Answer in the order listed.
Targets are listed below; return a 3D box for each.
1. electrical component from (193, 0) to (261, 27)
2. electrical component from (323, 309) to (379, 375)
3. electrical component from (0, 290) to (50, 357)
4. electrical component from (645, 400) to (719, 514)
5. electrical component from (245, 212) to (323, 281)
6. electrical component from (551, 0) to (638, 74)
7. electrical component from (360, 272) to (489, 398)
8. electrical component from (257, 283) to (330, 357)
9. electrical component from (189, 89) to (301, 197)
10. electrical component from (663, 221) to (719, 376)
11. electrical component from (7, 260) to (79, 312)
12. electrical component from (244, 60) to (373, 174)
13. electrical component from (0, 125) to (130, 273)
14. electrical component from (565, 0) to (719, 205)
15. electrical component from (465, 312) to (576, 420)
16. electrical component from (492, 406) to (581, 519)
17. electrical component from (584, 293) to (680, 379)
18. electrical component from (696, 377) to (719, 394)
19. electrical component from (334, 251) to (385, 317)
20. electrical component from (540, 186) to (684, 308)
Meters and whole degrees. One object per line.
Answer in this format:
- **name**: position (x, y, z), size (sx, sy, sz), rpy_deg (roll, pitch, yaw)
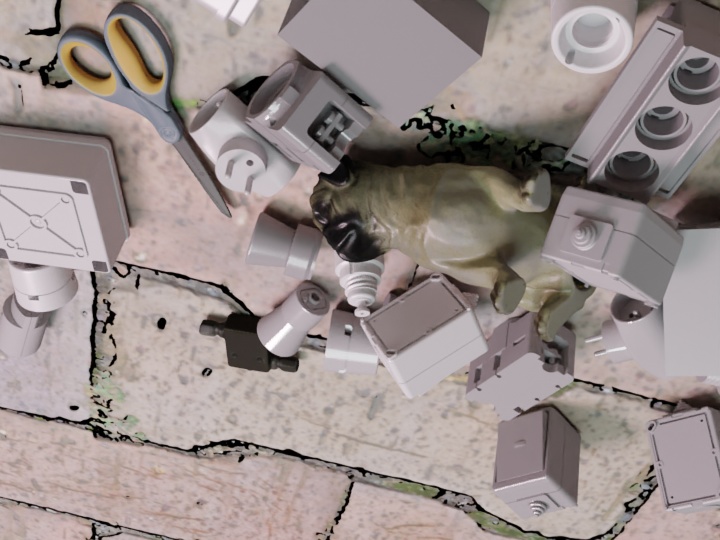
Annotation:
- **electrical component**: position (-0.064, -0.207, 0.632), size (0.057, 0.113, 0.078), rpy_deg (30, 135, -13)
- **electrical component**: position (-0.005, 0.065, 0.949), size (0.047, 0.055, 0.055), rpy_deg (9, 137, 0)
- **electrical component**: position (-0.316, 0.043, 1.015), size (0.043, 0.043, 0.081), rpy_deg (23, 137, -10)
- **electrical component**: position (0.299, 0.163, 0.954), size (0.062, 0.096, 0.061), rpy_deg (-22, 155, 32)
- **electrical component**: position (-0.062, -0.019, 0.881), size (0.055, 0.045, 0.045), rpy_deg (17, 137, -3)
- **electrical component**: position (0.147, -0.157, 0.677), size (0.055, 0.047, 0.055), rpy_deg (8, 137, 7)
- **electrical component**: position (0.061, 0.053, 0.894), size (0.096, 0.061, 0.061), rpy_deg (-32, 129, -5)
- **electrical component**: position (-0.056, 0.041, 0.947), size (0.044, 0.044, 0.065), rpy_deg (30, 130, -17)
- **electrical component**: position (-0.086, -0.084, 0.793), size (0.043, 0.079, 0.077), rpy_deg (-36, 119, 26)
- **electrical component**: position (0.314, 0.018, 0.770), size (0.186, 0.060, 0.105), rpy_deg (-2, 97, 16)
- **electrical component**: position (-0.283, 0.001, 0.955), size (0.055, 0.055, 0.047), rpy_deg (6, 133, 9)
- **electrical component**: position (-0.041, -0.108, 0.745), size (0.056, 0.050, 0.089), rpy_deg (39, 176, -25)
- **electrical component**: position (-0.254, -0.057, 0.882), size (0.109, 0.056, 0.108), rpy_deg (7, 137, 7)
- **electrical component**: position (0.198, -0.110, 0.701), size (0.079, 0.063, 0.121), rpy_deg (20, 137, -7)
- **electrical component**: position (0.138, 0.079, 0.923), size (0.050, 0.055, 0.089), rpy_deg (31, 135, -18)
- **electrical component**: position (0.162, 0.182, 0.996), size (0.062, 0.096, 0.061), rpy_deg (-23, 126, 33)
- **electrical component**: position (0.225, 0.054, 0.882), size (0.079, 0.044, 0.077), rpy_deg (-19, 128, 30)
- **electrical component**: position (0.314, 0.085, 0.892), size (0.081, 0.043, 0.043), rpy_deg (12, 138, 2)
- **electrical component**: position (0.000, 0.000, 0.864), size (0.040, 0.078, 0.040), rpy_deg (-2, 152, -1)
- **electrical component**: position (0.171, -0.021, 0.729), size (0.062, 0.061, 0.096), rpy_deg (19, 176, 38)
